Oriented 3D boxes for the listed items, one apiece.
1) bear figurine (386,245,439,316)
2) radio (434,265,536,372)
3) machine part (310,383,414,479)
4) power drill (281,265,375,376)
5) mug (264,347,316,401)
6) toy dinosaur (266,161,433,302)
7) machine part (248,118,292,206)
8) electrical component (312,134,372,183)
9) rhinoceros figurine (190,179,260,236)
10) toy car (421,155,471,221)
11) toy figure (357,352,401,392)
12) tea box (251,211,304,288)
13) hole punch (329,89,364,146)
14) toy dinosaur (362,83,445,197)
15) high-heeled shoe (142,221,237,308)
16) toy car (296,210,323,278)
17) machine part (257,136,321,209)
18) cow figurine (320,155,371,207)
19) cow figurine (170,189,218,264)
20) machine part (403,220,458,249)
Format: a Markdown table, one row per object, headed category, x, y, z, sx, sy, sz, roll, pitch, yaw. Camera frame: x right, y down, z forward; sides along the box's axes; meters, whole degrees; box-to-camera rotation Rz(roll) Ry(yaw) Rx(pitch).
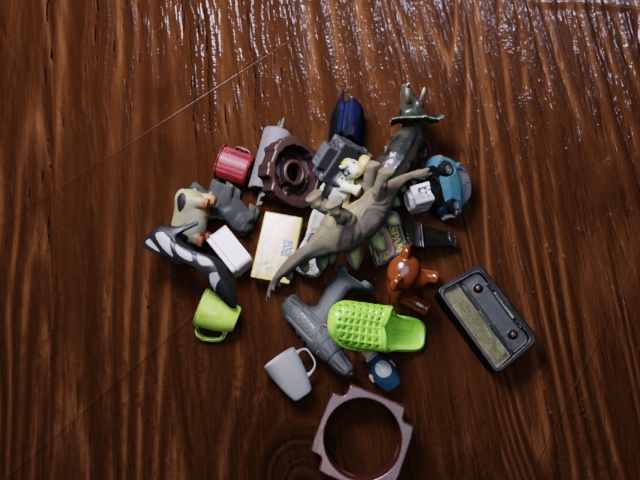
| category | x | y | z | sx | sy | sz | roll | pitch | yaw |
| --- | --- | --- | --- | --- | --- | --- | --- | --- | --- |
| bear figurine | 0.214 | 0.091 | 1.231 | 0.132 | 0.195 | 0.120 | 18 | 74 | 5 |
| radio | 0.388 | 0.183 | 1.266 | 0.131 | 0.073 | 0.229 | -33 | 77 | -7 |
| machine part | 0.094 | 0.439 | 1.199 | 0.201 | 0.087 | 0.201 | 20 | 78 | 6 |
| power drill | 0.039 | 0.176 | 1.265 | 0.232 | 0.086 | 0.207 | 36 | 83 | 21 |
| mug | -0.057 | 0.307 | 1.244 | 0.109 | 0.081 | 0.107 | -31 | 89 | -12 |
| toy dinosaur | 0.056 | -0.027 | 1.212 | 0.471 | 0.198 | 0.105 | -30 | 32 | -5 |
| machine part | -0.127 | -0.200 | 1.374 | 0.079 | 0.079 | 0.243 | 12 | 77 | 4 |
| electrical component | 0.047 | -0.191 | 1.323 | 0.114 | 0.134 | 0.058 | -59 | 42 | 20 |
| rhinoceros figurine | -0.241 | -0.087 | 1.352 | 0.190 | 0.073 | 0.112 | 37 | 93 | 5 |
| toy car | 0.326 | -0.134 | 1.339 | 0.103 | 0.109 | 0.161 | -14 | 84 | -20 |
| toy figure | 0.128 | 0.279 | 1.256 | 0.064 | 0.057 | 0.154 | -24 | 71 | -42 |
| tea box | -0.103 | 0.024 | 1.319 | 0.098 | 0.068 | 0.169 | 9 | 75 | 4 |
| hole punch | 0.075 | -0.296 | 1.381 | 0.092 | 0.115 | 0.142 | 10 | 76 | -5 |
| toy dinosaur | 0.182 | -0.188 | 1.308 | 0.131 | 0.192 | 0.405 | 24 | 76 | 9 |
| high-heeled shoe | -0.302 | 0.070 | 1.238 | 0.145 | 0.086 | 0.248 | -27 | 90 | 6 |
| toy car | -0.003 | -0.004 | 1.322 | 0.074 | 0.056 | 0.201 | 17 | 69 | 5 |
| machine part | -0.072 | -0.164 | 1.330 | 0.179 | 0.056 | 0.179 | 2 | 87 | -39 |
| cow figurine | 0.057 | -0.138 | 1.281 | 0.098 | 0.068 | 0.167 | 26 | 116 | 7 |
| cow figurine | -0.330 | -0.031 | 1.302 | 0.127 | 0.085 | 0.194 | 19 | 110 | 10 |
| machine part | 0.269 | -0.009 | 1.313 | 0.139 | 0.039 | 0.084 | 10 | 57 | -18 |
